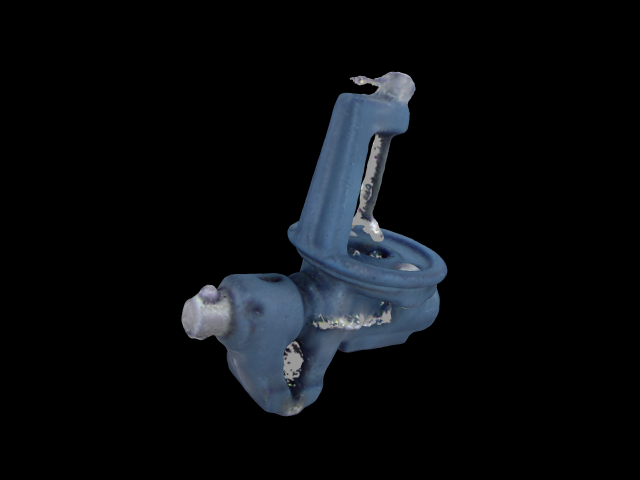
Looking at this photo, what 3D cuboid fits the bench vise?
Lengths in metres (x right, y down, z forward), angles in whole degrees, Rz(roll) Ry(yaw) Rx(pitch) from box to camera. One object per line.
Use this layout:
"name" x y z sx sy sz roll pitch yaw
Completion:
"bench vise" 0.013 0.005 0.393 0.121 0.220 0.208 18 32 32
